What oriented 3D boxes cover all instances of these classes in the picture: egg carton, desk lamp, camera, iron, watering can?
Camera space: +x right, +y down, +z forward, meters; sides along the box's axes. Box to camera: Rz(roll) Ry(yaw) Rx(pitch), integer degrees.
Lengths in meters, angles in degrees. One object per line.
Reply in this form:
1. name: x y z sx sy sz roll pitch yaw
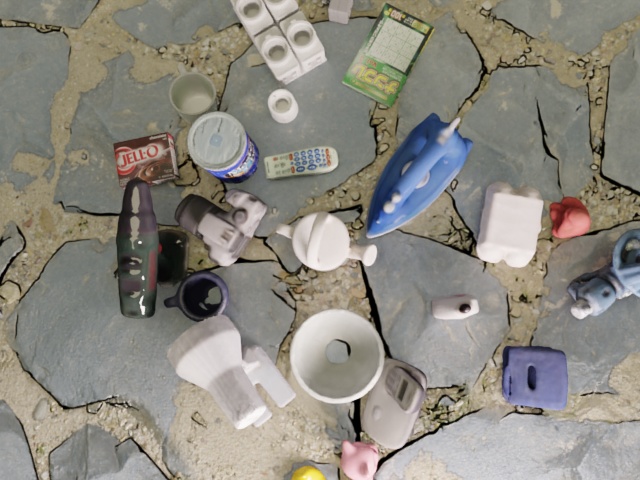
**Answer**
1. egg carton: 0.344 -0.029 1.039 0.107 0.069 0.150 10 87 4
2. desk lamp: -0.144 0.230 0.974 0.118 0.213 0.203 -40 85 0
3. camera: -0.189 -0.042 1.052 0.136 0.101 0.143 32 88 5
4. iron: 0.165 -0.110 1.018 0.118 0.141 0.258 37 89 5
5. watering can: 0.010 0.001 0.992 0.172 0.194 0.101 -5 86 3

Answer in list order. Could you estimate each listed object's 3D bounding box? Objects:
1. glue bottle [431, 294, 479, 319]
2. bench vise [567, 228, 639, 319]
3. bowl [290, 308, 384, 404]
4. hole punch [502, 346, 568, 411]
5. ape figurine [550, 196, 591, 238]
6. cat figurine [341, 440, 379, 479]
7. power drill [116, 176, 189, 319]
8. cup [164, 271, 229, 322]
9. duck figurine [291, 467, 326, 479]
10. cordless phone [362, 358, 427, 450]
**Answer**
1. glue bottle: 0.238 0.115 0.982 0.078 0.173 0.037 -12 85 3
2. bench vise: 0.526 0.068 0.947 0.121 0.220 0.207 35 89 5
3. bowl: 0.031 0.205 1.036 0.167 0.075 0.167 0 86 3
4. hole punch: 0.375 0.242 1.007 0.101 0.091 0.109 1 86 3
5. ape figurine: 0.451 -0.038 1.023 0.076 0.092 0.078 36 89 5
6. cat figurine: 0.071 0.405 0.999 0.067 0.118 0.128 -6 86 3
7. power drill: -0.295 0.019 1.000 0.075 0.208 0.230 2 86 4
8. cup: -0.217 0.106 1.046 0.117 0.095 0.092 -12 85 2
9. duck figurine: -0.019 0.463 1.015 0.077 0.086 0.104 -15 85 2
10. cordless phone: 0.131 0.286 0.970 0.094 0.185 0.148 17 87 5
